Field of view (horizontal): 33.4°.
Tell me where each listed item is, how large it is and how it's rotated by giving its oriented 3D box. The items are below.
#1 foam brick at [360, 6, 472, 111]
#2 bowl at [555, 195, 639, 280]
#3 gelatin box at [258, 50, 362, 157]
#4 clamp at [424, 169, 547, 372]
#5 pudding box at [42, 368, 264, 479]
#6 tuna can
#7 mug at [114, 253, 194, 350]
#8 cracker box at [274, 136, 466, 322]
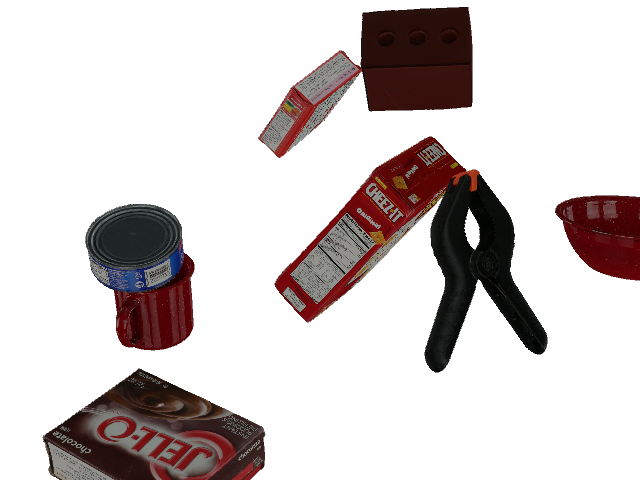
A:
[{"bbox_3d":[0.070,-0.129,0.763,0.078,0.053,0.051,-2,-32,8],"label":"foam brick"},{"bbox_3d":[0.315,0.000,1.068,0.162,0.055,0.162,1,17,-1],"label":"bowl"},{"bbox_3d":[-0.010,-0.124,0.961,0.089,0.030,0.073,-45,-3,-44],"label":"gelatin box"},{"bbox_3d":[0.126,0.029,0.906,0.120,0.171,0.039,-16,-1,-33],"label":"clamp"},{"bbox_3d":[-0.106,0.136,0.684,0.114,0.039,0.089,18,33,31],"label":"pudding box"},{"bbox_3d":[-0.166,0.007,0.958,0.086,0.034,0.086,0,42,0],"label":"tuna can"},{"bbox_3d":[-0.184,0.071,1.147,0.093,0.081,0.117,9,32,16],"label":"mug"},{"bbox_3d":[0.057,-0.016,1.272,0.214,0.072,0.164,-48,-7,34],"label":"cracker box"}]
